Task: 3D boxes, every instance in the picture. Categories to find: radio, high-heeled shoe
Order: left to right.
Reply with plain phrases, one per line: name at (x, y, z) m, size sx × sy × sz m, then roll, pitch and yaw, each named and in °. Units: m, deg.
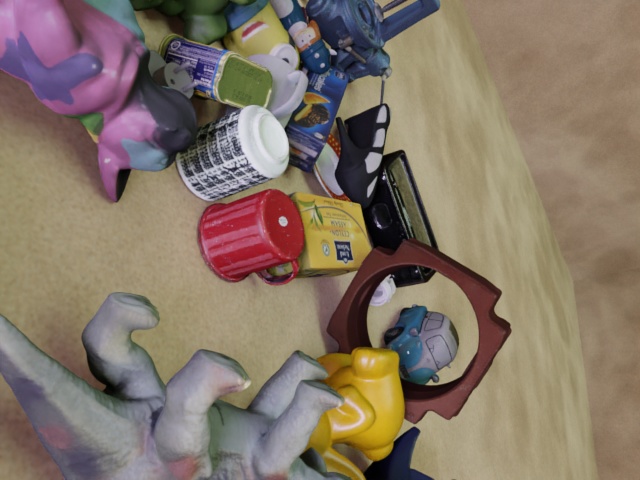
high-heeled shoe at (0.086, -0.140, 0.884) m, size 0.249 × 0.086 × 0.145 m, roll -30°, pitch 103°, yaw -59°
radio at (0.138, -0.035, 0.956) m, size 0.131 × 0.073 × 0.229 m, roll -36°, pitch 106°, yaw -59°

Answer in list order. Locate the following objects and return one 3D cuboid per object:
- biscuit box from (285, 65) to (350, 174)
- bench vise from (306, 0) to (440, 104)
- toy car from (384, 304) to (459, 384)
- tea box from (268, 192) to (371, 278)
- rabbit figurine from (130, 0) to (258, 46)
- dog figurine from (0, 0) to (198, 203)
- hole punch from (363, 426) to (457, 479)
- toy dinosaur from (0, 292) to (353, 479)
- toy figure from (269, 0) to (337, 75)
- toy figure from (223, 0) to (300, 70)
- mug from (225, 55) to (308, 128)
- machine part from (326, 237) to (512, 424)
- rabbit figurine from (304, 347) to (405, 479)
biscuit box at (-0.009, -0.185, 0.781) m, size 0.063 × 0.059 × 0.203 m, roll 25°, pitch 44°, yaw -8°
bench vise at (0.102, -0.354, 0.894) m, size 0.223 × 0.241 × 0.129 m, roll 38°, pitch 46°, yaw -39°
toy car at (0.179, 0.171, 0.893) m, size 0.162 × 0.103 × 0.109 m, roll -43°, pitch 114°, yaw -55°
tea box at (-0.001, -0.002, 0.713) m, size 0.169 × 0.068 × 0.098 m, roll 1°, pitch 74°, yaw -60°
rabbit figurine at (-0.155, -0.288, 0.550) m, size 0.159 × 0.121 × 0.170 m, roll 60°, pitch 30°, yaw -9°
dog figurine at (-0.201, -0.132, 0.426) m, size 0.219 × 0.192 × 0.108 m, roll 92°, pitch 3°, yaw -51°
hole punch at (0.088, 0.302, 0.657) m, size 0.116 × 0.142 × 0.092 m, roll -5°, pitch 52°, yaw -43°
toy dinosaur at (-0.099, 0.165, 0.413) m, size 0.404 × 0.131 × 0.192 m, roll 28°, pitch 88°, yaw -32°
toy figure at (-0.038, -0.302, 0.776) m, size 0.154 × 0.064 × 0.058 m, roll 53°, pitch 29°, yaw 13°
toy figure at (-0.090, -0.285, 0.699) m, size 0.180 × 0.082 × 0.089 m, roll 53°, pitch 37°, yaw -27°
mug at (-0.065, -0.162, 0.660) m, size 0.080 × 0.110 × 0.107 m, roll 45°, pitch 54°, yaw -47°
machine part at (0.128, 0.115, 0.705) m, size 0.201 × 0.202 × 0.087 m, roll -62°, pitch 159°, yaw 11°
rabbit figurine at (0.004, 0.205, 0.605) m, size 0.173 × 0.122 × 0.162 m, roll 4°, pitch 81°, yaw -44°
